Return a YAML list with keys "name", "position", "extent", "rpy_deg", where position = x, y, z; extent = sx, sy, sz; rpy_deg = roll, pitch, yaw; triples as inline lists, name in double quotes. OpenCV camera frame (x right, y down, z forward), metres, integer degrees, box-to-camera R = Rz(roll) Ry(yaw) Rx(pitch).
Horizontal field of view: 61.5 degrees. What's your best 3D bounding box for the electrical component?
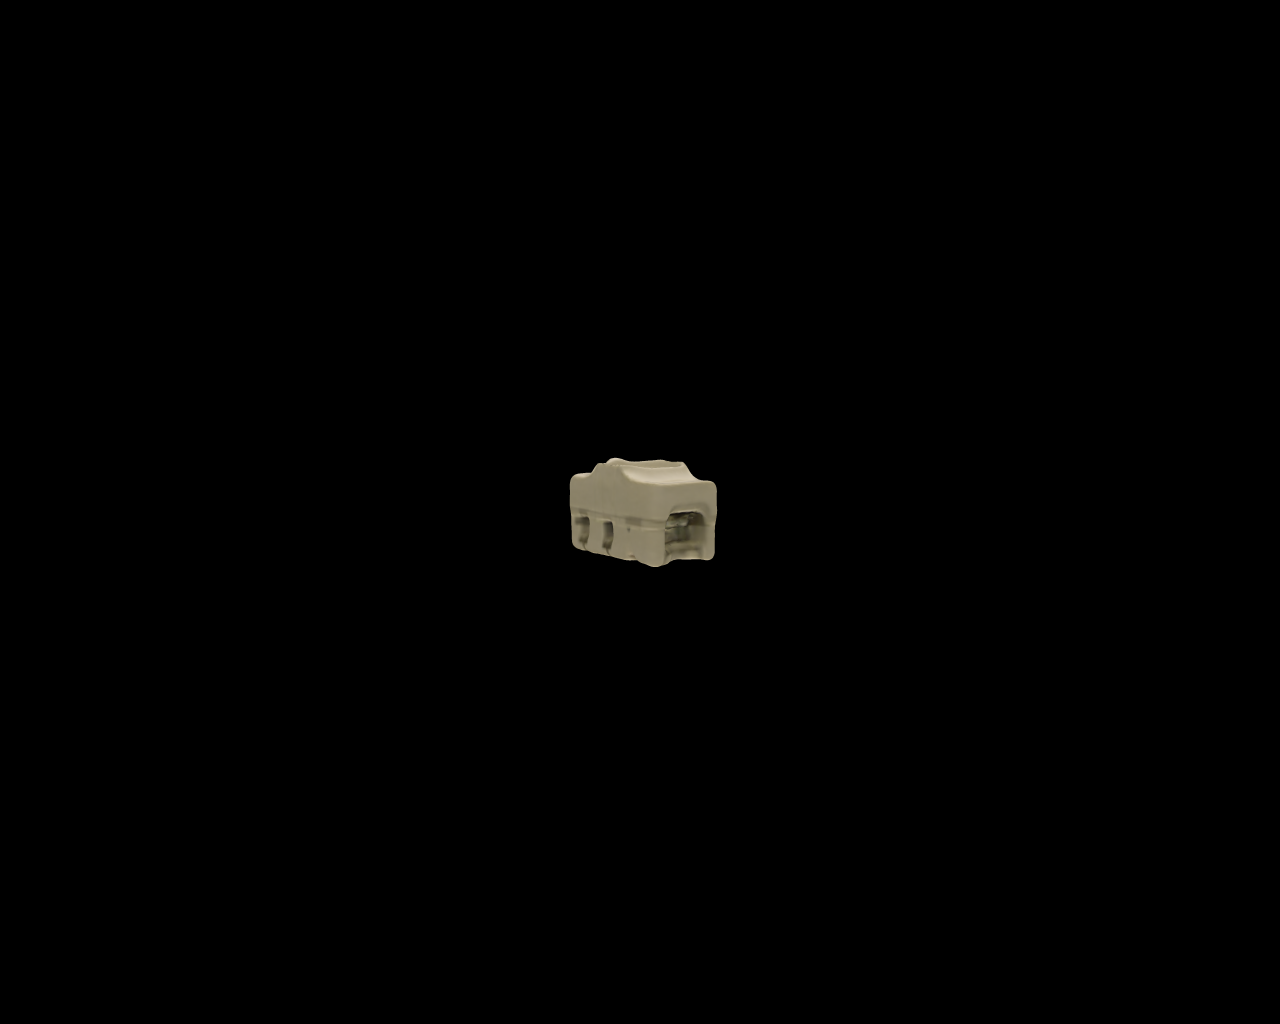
- name: "electrical component"
  position: [0.001, -0.003, 0.650]
  extent: [0.050, 0.055, 0.089]
  rpy_deg: [-5, 9, -35]
